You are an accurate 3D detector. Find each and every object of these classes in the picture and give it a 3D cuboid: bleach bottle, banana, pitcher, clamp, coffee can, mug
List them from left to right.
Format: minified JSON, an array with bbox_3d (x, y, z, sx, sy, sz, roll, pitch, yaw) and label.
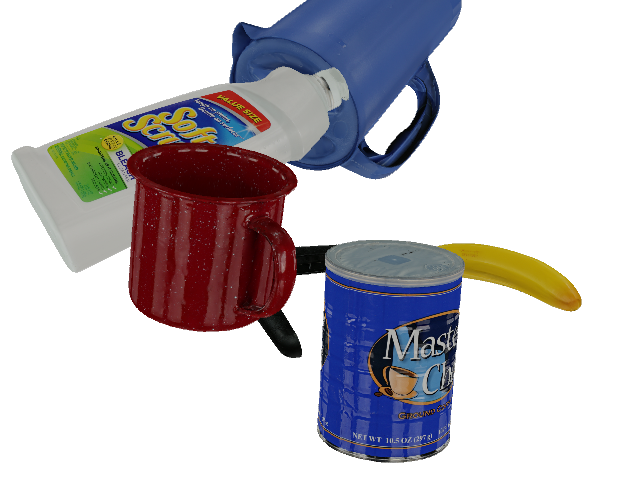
[{"bbox_3d":[-0.096,-0.073,0.808,0.250,0.103,0.068,-28,-33,-16],"label":"bleach bottle"},{"bbox_3d":[-0.055,0.002,0.588,0.117,0.081,0.093,27,28,38],"label":"mug"},{"bbox_3d":[-0.068,0.035,1.028,0.210,0.036,0.164,14,39,18],"label":"clamp"},{"bbox_3d":[0.042,-0.174,0.991,0.145,0.149,0.242,13,43,31],"label":"pitcher"},{"bbox_3d":[0.051,0.080,0.799,0.103,0.140,0.103,2,15,-1],"label":"coffee can"},{"bbox_3d":[0.184,0.035,1.100,0.198,0.037,0.069,11,38,33],"label":"banana"}]
